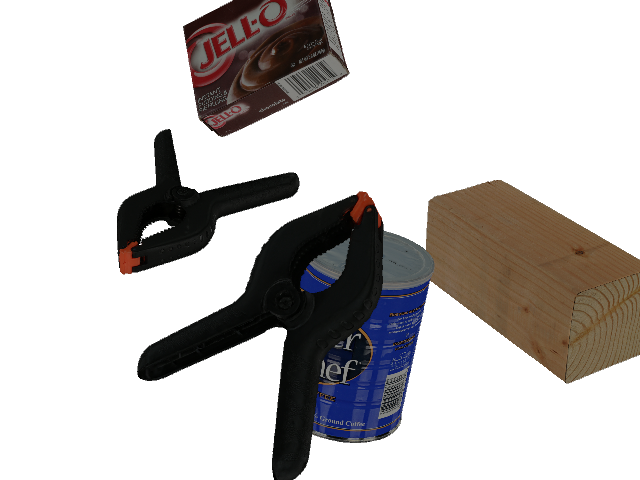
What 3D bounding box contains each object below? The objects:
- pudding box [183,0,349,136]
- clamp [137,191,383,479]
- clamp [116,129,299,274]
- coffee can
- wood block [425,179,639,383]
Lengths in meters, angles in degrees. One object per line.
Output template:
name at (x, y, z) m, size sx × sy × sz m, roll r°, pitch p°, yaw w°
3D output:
pudding box at (-0.042, -0.140, 0.783) m, size 0.114 × 0.090 × 0.039 m, roll -22°, pitch -30°, yaw 16°
clamp at (-0.012, 0.052, 0.618) m, size 0.120 × 0.171 × 0.039 m, roll 42°, pitch -5°, yaw 20°
clamp at (-0.141, -0.039, 1.041) m, size 0.165 × 0.036 × 0.209 m, roll 24°, pitch 42°, yaw 22°
coffee can at (0.026, 0.072, 0.841) m, size 0.102 × 0.140 × 0.103 m, roll 8°, pitch 23°, yaw -4°
wood block at (0.191, 0.029, 0.967) m, size 0.090 × 0.090 × 0.206 m, roll -16°, pitch 31°, yaw -25°
